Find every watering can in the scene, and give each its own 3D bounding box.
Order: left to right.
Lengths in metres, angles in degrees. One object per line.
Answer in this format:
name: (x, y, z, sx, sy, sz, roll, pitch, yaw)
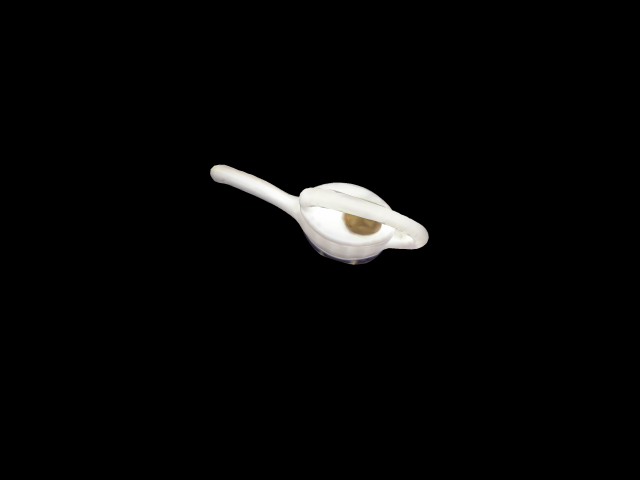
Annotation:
watering can: (0.003, -0.043, 0.850, 0.348, 0.105, 0.221, 17, -13, 5)
